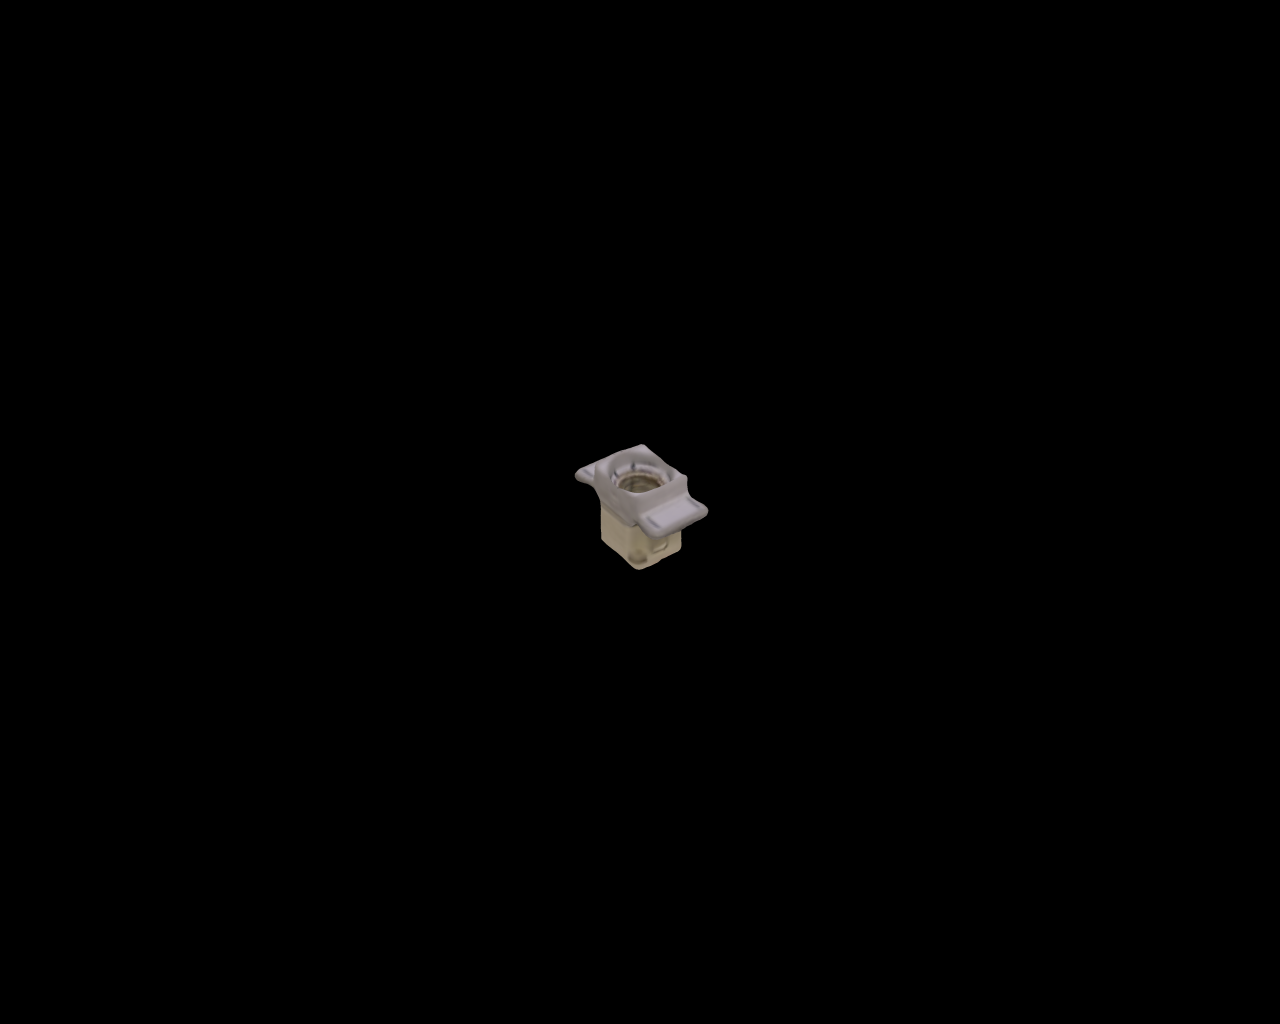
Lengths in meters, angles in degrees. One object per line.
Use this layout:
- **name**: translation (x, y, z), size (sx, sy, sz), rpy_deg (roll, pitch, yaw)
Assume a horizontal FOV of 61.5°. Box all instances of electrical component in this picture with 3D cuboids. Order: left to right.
- **electrical component**: translation (0.001, -0.003, 0.650), size (0.042, 0.063, 0.081), rpy_deg (-25, 45, -28)
